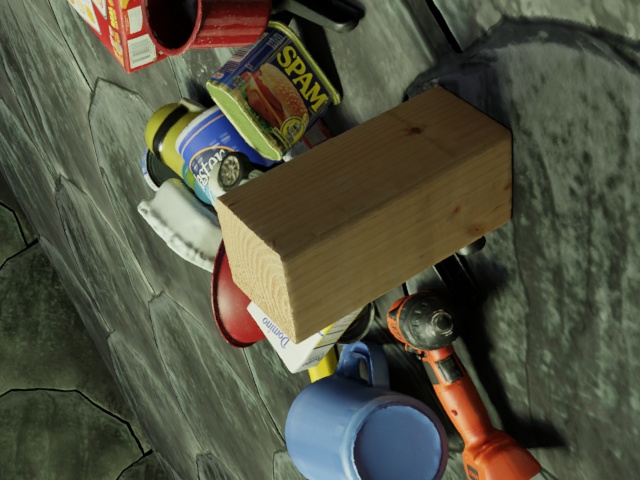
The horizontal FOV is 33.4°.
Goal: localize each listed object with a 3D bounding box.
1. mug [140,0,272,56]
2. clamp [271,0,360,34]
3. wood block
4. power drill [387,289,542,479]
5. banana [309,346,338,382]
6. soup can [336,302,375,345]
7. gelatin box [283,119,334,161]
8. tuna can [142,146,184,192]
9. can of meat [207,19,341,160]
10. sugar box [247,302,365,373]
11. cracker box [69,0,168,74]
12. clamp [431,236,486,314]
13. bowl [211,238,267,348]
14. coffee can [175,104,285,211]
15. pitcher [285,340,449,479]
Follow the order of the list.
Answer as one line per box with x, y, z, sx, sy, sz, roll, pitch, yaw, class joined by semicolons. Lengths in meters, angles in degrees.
-0.089;-0.210;0.904;0.117;0.081;0.093;-36;71;48;mug
-0.050;-0.247;0.953;0.164;0.036;0.210;63;159;-13;clamp
0.037;-0.023;0.799;0.091;0.205;0.090;42;152;41;wood block
0.126;0.130;0.950;0.187;0.057;0.184;63;177;1;power drill
-0.002;0.153;1.310;0.037;0.069;0.198;0;138;17;banana
0.008;0.074;1.179;0.102;0.068;0.068;10;126;65;soup can
-0.005;-0.084;1.067;0.089;0.030;0.073;54;159;19;gelatin box
-0.187;-0.098;1.383;0.086;0.086;0.034;64;161;-7;tuna can
-0.044;-0.135;0.973;0.058;0.084;0.102;24;157;53;can of meat
0.003;0.044;1.079;0.093;0.048;0.176;54;130;23;sugar box
-0.260;-0.332;1.284;0.214;0.072;0.164;50;155;30;cracker box
0.089;-0.012;0.929;0.172;0.039;0.120;51;160;38;clamp
-0.061;0.049;1.237;0.055;0.162;0.162;6;128;27;bowl
-0.076;-0.069;1.143;0.140;0.102;0.103;57;158;12;coffee can
0.049;0.200;1.122;0.149;0.145;0.243;53;167;-3;pitcher
